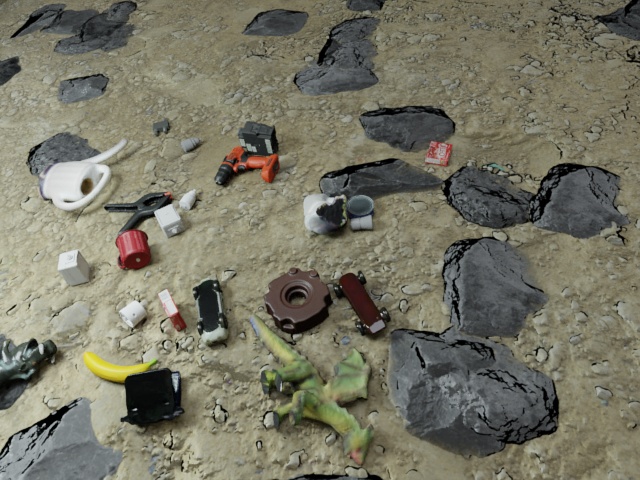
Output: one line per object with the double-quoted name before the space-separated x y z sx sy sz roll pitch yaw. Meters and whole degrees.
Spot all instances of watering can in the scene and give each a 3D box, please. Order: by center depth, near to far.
"watering can" -0.802 -0.227 1.741 0.224 0.101 0.356 4 48 10

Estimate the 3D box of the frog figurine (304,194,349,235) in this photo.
"frog figurine" 0.005 -0.077 1.535 0.139 0.121 0.159 -49 23 -22

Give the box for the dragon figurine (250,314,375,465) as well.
"dragon figurine" -0.001 0.312 1.180 0.243 0.119 0.419 -5 47 -22
